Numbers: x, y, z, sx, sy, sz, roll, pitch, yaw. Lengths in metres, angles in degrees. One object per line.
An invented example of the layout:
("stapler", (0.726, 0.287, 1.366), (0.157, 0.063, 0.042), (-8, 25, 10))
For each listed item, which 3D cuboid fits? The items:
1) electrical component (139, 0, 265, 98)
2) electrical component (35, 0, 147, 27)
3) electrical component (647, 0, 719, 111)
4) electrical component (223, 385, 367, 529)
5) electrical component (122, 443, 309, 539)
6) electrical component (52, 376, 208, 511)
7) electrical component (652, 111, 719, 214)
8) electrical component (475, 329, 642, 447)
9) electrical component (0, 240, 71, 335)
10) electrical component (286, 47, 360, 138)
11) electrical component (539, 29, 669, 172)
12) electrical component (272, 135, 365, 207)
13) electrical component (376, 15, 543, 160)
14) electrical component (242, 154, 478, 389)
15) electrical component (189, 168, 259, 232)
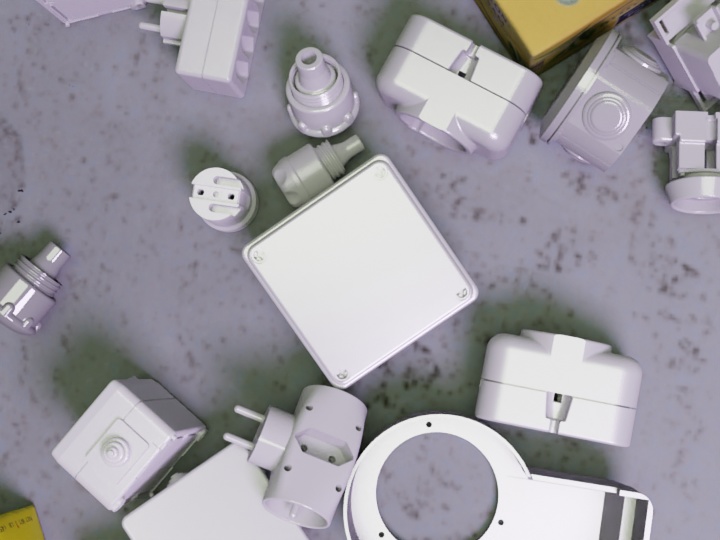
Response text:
("electrical component", (-0.110, -0.166, 0.718), (0.076, 0.047, 0.083), (11, 87, 6))
("electrical component", (-0.187, -0.208, 0.705), (0.062, 0.096, 0.061), (-13, 84, 5))
("electrical component", (0.251, -0.162, 0.667), (0.121, 0.063, 0.078), (-41, 123, 1))
("electrical component", (-0.044, 0.107, 0.659), (0.079, 0.043, 0.077), (23, 61, -6))
("electrical component", (-0.089, 0.170, 0.677), (0.100, 0.048, 0.099), (-33, 83, -18))
("electrical component", (-0.148, 0.105, 0.676), (0.061, 0.096, 0.061), (40, 90, 8))
("electrical component", (0.218, -0.067, 0.679), (0.066, 0.048, 0.055), (3, 78, 6))
("electrical component", (0.124, 0.071, 0.672), (0.095, 0.054, 0.059), (10, 86, 7))
("electrical component", (-0.220, 0.009, 0.718), (0.048, 0.048, 0.062), (38, 83, 7))
("electrical component", (-0.027, -0.119, 0.696), (0.048, 0.062, 0.048), (-3, 65, 7))
("electrical component", (0.152, -0.105, 0.671), (0.051, 0.080, 0.080), (33, 89, 2))
("electrical component", (-0.026, -0.069, 0.709), (0.061, 0.035, 0.035), (-31, 83, -1))
("electrical component", (0.061, -0.113, 0.693), (0.095, 0.054, 0.059), (29, 89, 7))
("electrical component", (0.000, 0.000, 0.681), (0.109, 0.056, 0.108), (-34, 95, 2))
("electrical component", (-0.090, -0.047, 0.707), (0.040, 0.046, 0.040), (0, 86, 5))
